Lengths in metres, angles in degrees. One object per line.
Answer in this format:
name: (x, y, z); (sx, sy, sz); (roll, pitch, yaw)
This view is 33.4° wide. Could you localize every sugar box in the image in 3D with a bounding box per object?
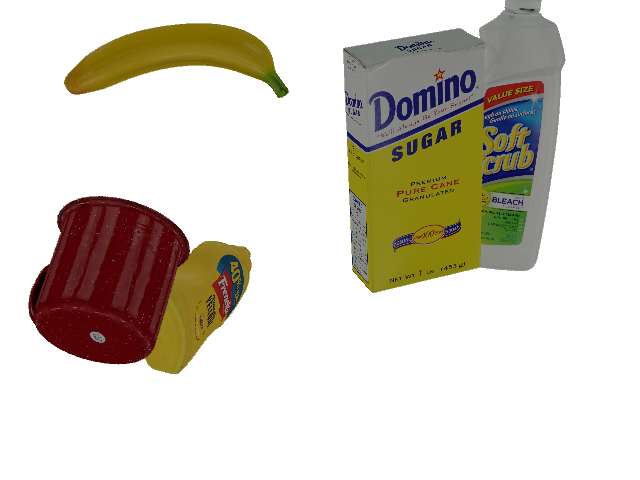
sugar box: (0.068, -0.056, 0.764); (0.093, 0.176, 0.048); (-13, 31, -17)

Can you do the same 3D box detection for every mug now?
mug: (-0.152, 0.032, 0.719); (0.117, 0.081, 0.093); (-9, -37, 28)

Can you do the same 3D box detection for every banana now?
banana: (-0.128, -0.163, 0.955); (0.197, 0.069, 0.037); (-1, -33, -4)

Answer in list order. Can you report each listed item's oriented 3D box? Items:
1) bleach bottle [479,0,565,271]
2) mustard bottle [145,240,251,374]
bleach bottle: (0.162, -0.101, 0.963); (0.103, 0.251, 0.068); (7, 22, 13)
mustard bottle: (-0.124, 0.055, 1.136); (0.058, 0.096, 0.191); (10, 29, 20)
